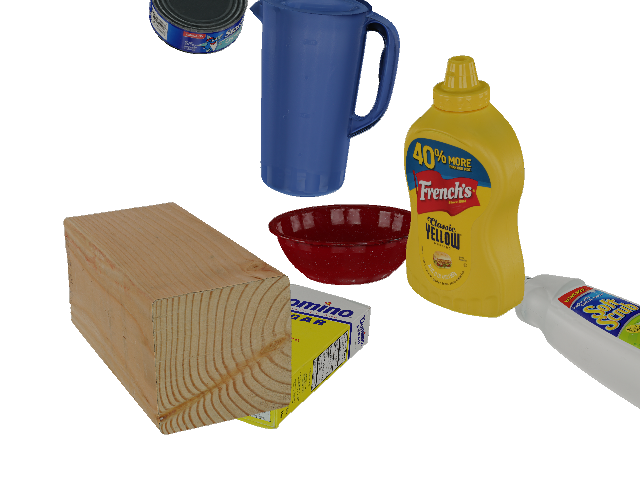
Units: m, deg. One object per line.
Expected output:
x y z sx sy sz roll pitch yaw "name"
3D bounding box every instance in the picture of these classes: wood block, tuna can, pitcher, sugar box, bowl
-0.104 0.044 0.734 0.090 0.090 0.206 -9 19 -26 "wood block"
-0.109 -0.207 0.946 0.086 0.086 0.034 0 -31 -13 "tuna can"
-0.003 -0.180 1.318 0.144 0.243 0.149 -10 29 -28 "pitcher"
-0.035 0.093 0.919 0.093 0.048 0.176 15 28 23 "sugar box"
0.028 0.007 1.099 0.162 0.055 0.162 -2 15 0 "bowl"

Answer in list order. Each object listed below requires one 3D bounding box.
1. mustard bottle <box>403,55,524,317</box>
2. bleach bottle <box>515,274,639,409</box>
0.106 -0.042 0.795 0.058 0.192 0.096 -25 32 -37 "mustard bottle"
0.267 0.089 1.035 0.102 0.068 0.251 -16 25 -27 "bleach bottle"
